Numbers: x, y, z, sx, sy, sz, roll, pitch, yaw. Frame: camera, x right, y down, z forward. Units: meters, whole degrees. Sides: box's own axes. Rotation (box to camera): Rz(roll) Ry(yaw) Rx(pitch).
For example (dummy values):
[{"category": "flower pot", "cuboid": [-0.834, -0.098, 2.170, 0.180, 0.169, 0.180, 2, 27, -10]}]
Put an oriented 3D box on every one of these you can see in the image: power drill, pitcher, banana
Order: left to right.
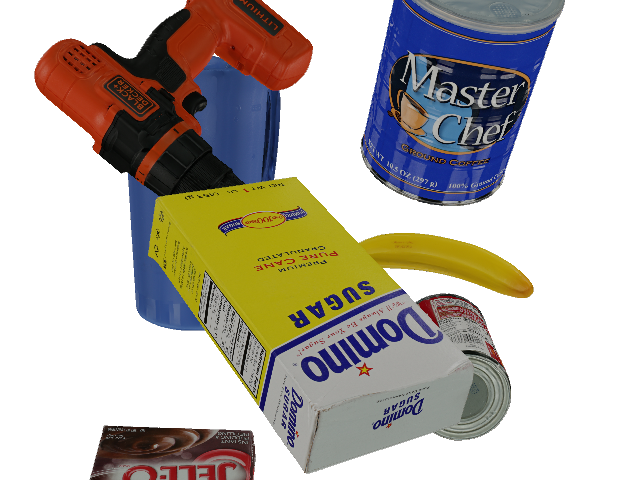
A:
[{"category": "pitcher", "cuboid": [-0.108, -0.048, 0.984, 0.149, 0.243, 0.145, 0, 14, -7]}, {"category": "power drill", "cuboid": [-0.084, -0.106, 0.774, 0.187, 0.184, 0.057, -48, -1, -43]}, {"category": "banana", "cuboid": [0.116, 0.024, 1.075, 0.198, 0.037, 0.069, 6, 43, 12]}]

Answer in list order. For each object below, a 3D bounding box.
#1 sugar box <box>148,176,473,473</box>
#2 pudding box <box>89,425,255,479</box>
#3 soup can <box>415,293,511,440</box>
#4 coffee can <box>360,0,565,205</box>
[{"category": "sugar box", "cuboid": [-0.010, 0.033, 0.547, 0.093, 0.048, 0.176, -12, 38, -31]}, {"category": "pudding box", "cuboid": [-0.104, 0.173, 0.751, 0.113, 0.039, 0.090, 0, 27, -1]}, {"category": "soup can", "cuboid": [0.093, 0.087, 0.755, 0.068, 0.068, 0.102, 0, 19, -2]}, {"category": "coffee can", "cuboid": [0.088, -0.108, 0.694, 0.102, 0.140, 0.103, 6, 42, -6]}]
